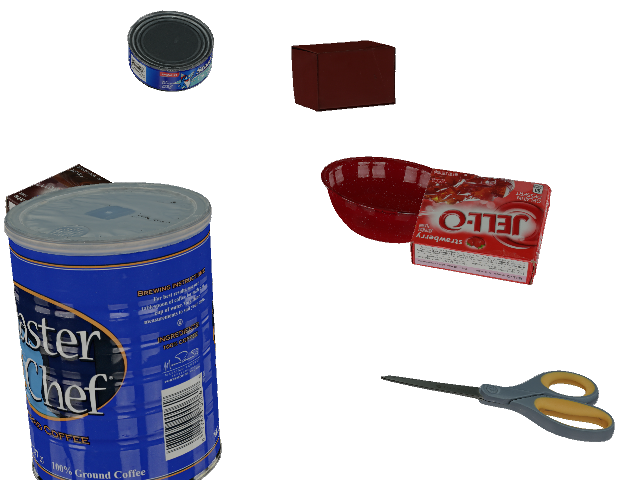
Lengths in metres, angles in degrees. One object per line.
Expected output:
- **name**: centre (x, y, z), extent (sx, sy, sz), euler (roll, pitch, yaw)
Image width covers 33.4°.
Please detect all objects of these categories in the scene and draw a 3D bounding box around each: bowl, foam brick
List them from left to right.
- **foam brick**: centre (0.020, -0.144, 0.930), extent (0.078, 0.051, 0.053), euler (-8, 20, -23)
- **bowl**: centre (0.077, -0.041, 1.204), extent (0.162, 0.055, 0.162), euler (6, 25, -3)

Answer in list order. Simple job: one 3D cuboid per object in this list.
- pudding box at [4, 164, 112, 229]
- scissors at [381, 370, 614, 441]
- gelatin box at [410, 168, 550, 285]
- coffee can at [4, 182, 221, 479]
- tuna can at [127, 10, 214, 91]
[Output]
- **pudding box**: centre (-0.197, -0.015, 0.910), extent (0.114, 0.039, 0.089), euler (26, 33, 21)
- **scissors**: centre (0.163, 0.130, 0.951), extent (0.202, 0.016, 0.096), euler (16, 29, 16)
- **gelatin box**: centre (0.115, -0.012, 0.766), extent (0.089, 0.073, 0.030), euler (9, -37, 14)
- **coffee can**: centre (-0.105, 0.050, 0.558), extent (0.103, 0.140, 0.103), euler (-1, 19, 0)
- **tuna can**: centre (-0.151, -0.190, 1.076), extent (0.086, 0.086, 0.034), euler (0, -37, -9)
